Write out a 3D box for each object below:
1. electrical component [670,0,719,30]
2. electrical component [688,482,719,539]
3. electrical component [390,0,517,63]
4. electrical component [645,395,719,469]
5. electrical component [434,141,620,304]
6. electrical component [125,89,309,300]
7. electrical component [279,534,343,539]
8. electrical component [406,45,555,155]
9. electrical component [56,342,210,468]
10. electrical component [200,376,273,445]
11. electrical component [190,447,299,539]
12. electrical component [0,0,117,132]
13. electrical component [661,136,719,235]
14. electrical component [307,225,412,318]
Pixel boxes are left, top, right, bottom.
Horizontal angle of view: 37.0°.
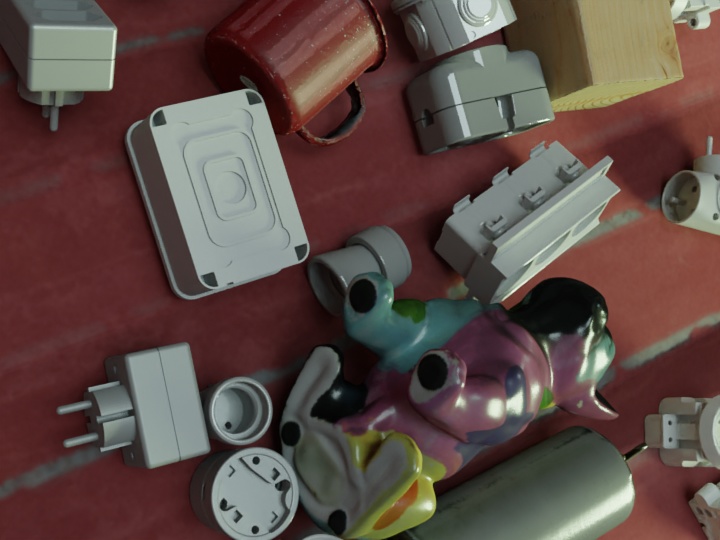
[{"bbox_3d":[0.258,-0.228,0.877,0.055,0.048,0.066,-13,89,-37],"label":"electrical component"},{"bbox_3d":[0.297,0.186,0.840,0.055,0.048,0.066,-33,99,-21],"label":"electrical component"},{"bbox_3d":[0.066,-0.182,0.747,0.080,0.080,0.051,-30,102,-28],"label":"electrical component"},{"bbox_3d":[0.268,0.124,0.825,0.078,0.057,0.058,6,80,-28],"label":"electrical component"},{"bbox_3d":[0.115,-0.035,0.758,0.121,0.078,0.063,-35,71,-28],"label":"electrical component"},{"bbox_3d":[-0.089,-0.045,0.657,0.078,0.057,0.113,-18,92,-29],"label":"electrical component"},{"bbox_3d":[-0.041,0.188,0.645,0.079,0.077,0.043,29,44,18],"label":"electrical component"},{"bbox_3d":[0.084,-0.122,0.763,0.095,0.054,0.059,-16,91,-29],"label":"electrical component"},{"bbox_3d":[-0.135,0.082,0.619,0.077,0.047,0.065,-11,88,-29],"label":"electrical component"},{"bbox_3d":[-0.080,0.085,0.649,0.040,0.046,0.040,4,81,-28],"label":"electrical component"},{"bbox_3d":[-0.071,0.134,0.646,0.055,0.047,0.055,4,81,-28],"label":"electrical component"},{"bbox_3d":[-0.176,-0.118,0.616,0.047,0.083,0.075,-6,124,-29],"label":"electrical component"},{"bbox_3d":[0.289,-0.069,0.871,0.077,0.044,0.079,11,77,-27],"label":"electrical component"},{"bbox_3d":[0.000,0.000,0.705,0.055,0.045,0.045,-29,97,-29],"label":"electrical component"}]
